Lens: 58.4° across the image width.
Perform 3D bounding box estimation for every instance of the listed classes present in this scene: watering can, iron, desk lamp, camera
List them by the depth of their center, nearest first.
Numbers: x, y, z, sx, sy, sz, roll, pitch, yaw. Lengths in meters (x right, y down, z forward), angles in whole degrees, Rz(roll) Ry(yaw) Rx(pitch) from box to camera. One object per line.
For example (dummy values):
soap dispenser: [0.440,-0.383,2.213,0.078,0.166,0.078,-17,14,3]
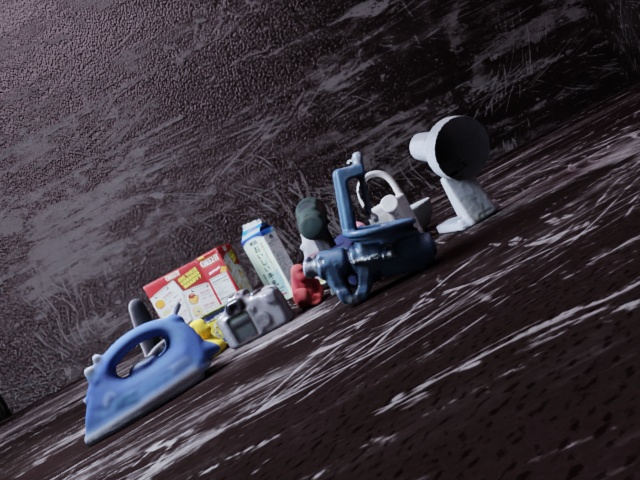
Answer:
iron: [-0.312,0.221,0.992,0.259,0.141,0.118,-29,2,-32]
desk lamp: [0.262,-0.130,1.136,0.118,0.213,0.203,-28,2,-13]
camera: [-0.133,0.142,1.192,0.143,0.101,0.137,-28,2,8]
watering can: [0.156,-0.067,1.283,0.101,0.194,0.172,-29,2,-21]

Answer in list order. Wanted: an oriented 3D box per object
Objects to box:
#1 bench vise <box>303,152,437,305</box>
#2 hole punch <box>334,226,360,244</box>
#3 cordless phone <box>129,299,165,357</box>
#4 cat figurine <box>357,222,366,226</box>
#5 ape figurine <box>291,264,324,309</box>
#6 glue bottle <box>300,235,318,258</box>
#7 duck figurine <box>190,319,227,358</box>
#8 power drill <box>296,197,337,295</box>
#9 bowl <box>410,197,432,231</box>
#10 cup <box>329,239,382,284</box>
bench vise: [0.057,-0.018,0.927,0.207,0.220,0.121,-28,2,-12]
hole punch: [0.088,0.019,1.541,0.108,0.091,0.101,-28,2,15]
cordless phone: [-0.343,0.209,1.126,0.094,0.185,0.147,-28,2,-4]
cat figurine: [0.114,-0.013,1.657,0.067,0.118,0.128,-28,2,11]
ape figurine: [-0.033,0.094,1.203,0.078,0.092,0.076,-30,2,-40]
glue bottle: [-0.019,0.028,1.590,0.078,0.173,0.037,-28,2,-5]
duck figurine: [-0.252,0.213,1.227,0.077,0.086,0.105,-28,2,13]
power drill: [0.011,0.004,1.206,0.075,0.208,0.230,-28,2,3]
bowl: [0.220,-0.039,1.455,0.167,0.075,0.167,-28,2,1]
cup: [0.070,0.043,1.027,0.091,0.095,0.118,-28,2,5]
